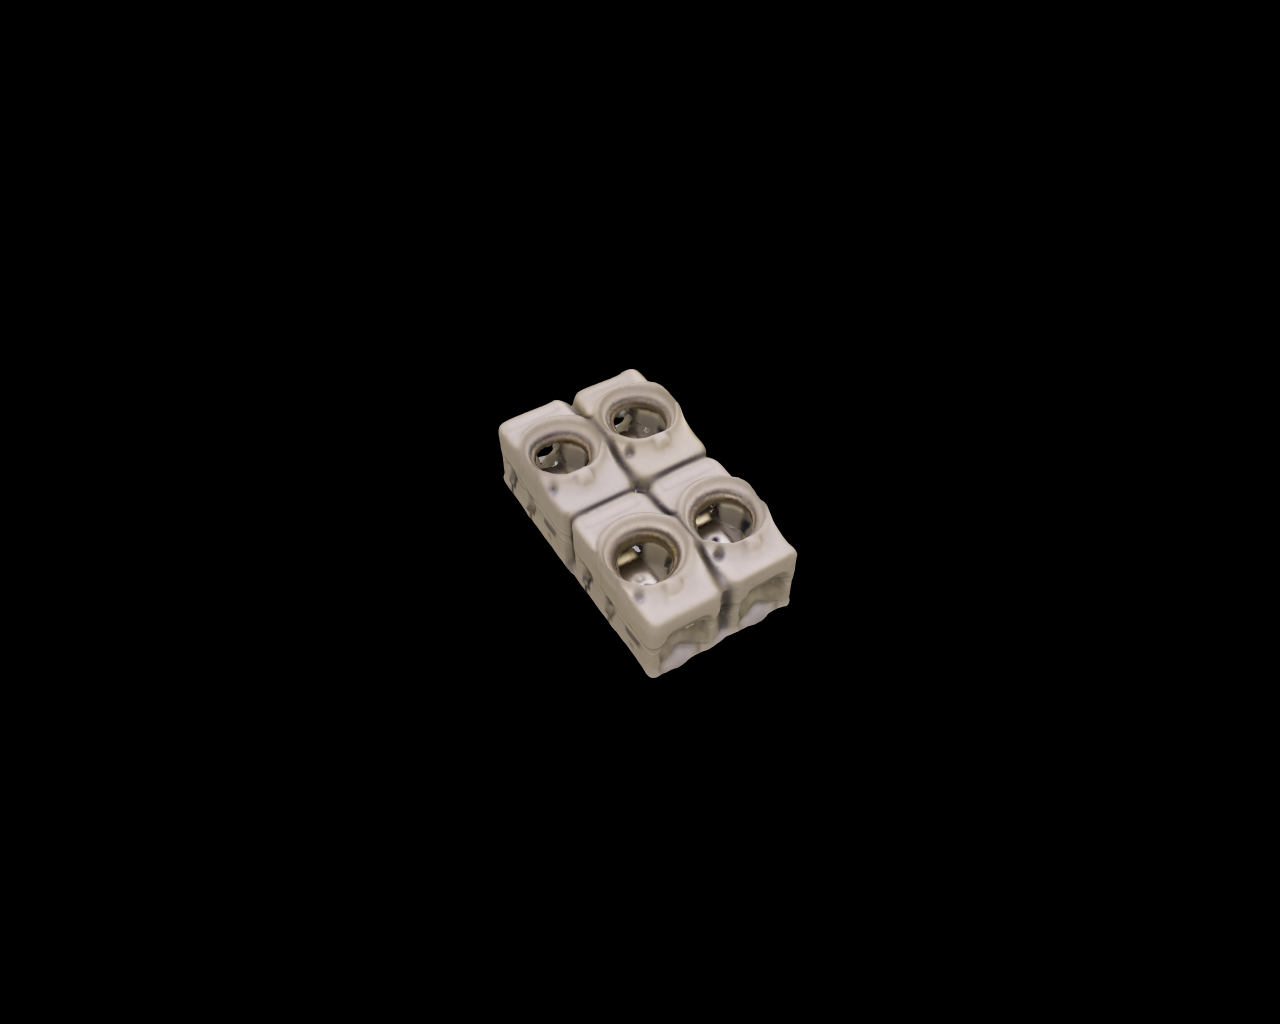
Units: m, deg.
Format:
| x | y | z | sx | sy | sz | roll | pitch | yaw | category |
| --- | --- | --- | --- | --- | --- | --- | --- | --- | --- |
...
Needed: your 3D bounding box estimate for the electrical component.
| x | y | z | sx | sy | sz | roll | pitch | yaw | category |
| --- | --- | --- | --- | --- | --- | --- | --- | --- | --- |
| 0.001 | -0.003 | 0.650 | 0.105 | 0.186 | 0.060 | -25 | -36 | -20 | electrical component |
